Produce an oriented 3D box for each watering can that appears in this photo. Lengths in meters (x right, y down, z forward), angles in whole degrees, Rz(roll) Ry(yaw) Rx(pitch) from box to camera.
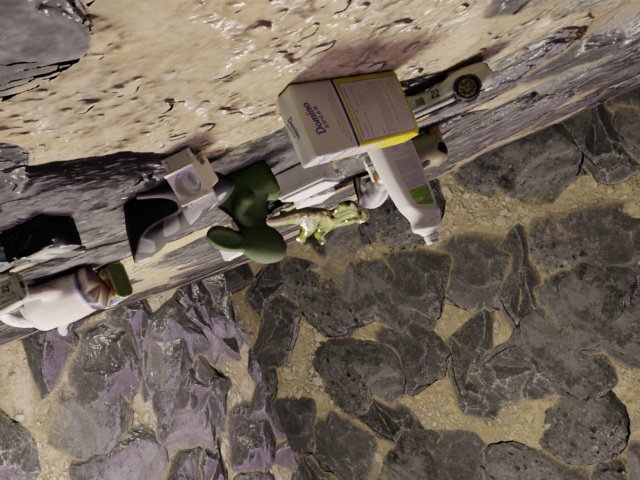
[{"bbox_3d":[-0.619,0.160,1.255,0.225,0.105,0.342,-22,163,-7],"label":"watering can"}]

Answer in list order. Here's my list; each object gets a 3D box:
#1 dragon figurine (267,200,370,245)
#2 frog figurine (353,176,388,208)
[{"bbox_3d":[0.005,-0.079,1.577,0.240,0.124,0.410,-26,161,35],"label":"dragon figurine"},{"bbox_3d":[0.189,-0.163,1.579,0.159,0.125,0.135,-11,157,-1],"label":"frog figurine"}]
